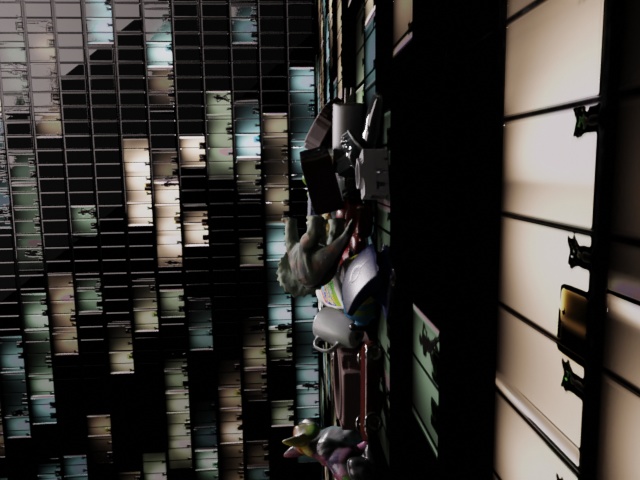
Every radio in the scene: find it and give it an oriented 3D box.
[{"bbox_3d":[0.001,-0.143,1.247,0.230,0.073,0.131,-104,-1,-76],"label":"radio"}]

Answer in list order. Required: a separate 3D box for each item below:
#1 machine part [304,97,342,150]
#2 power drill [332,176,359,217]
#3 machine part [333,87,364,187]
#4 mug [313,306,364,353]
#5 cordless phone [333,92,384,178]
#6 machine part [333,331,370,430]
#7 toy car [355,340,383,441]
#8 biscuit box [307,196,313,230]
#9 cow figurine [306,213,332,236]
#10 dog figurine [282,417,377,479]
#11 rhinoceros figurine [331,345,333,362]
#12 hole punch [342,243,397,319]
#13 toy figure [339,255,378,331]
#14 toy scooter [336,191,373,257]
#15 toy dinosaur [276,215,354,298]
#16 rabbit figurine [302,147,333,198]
[{"bbox_3d":[0.022,-0.333,1.579,0.179,0.056,0.179,-55,-5,-8],"label":"machine part"},{"bbox_3d":[0.069,-0.098,1.472,0.207,0.086,0.232,114,153,-64],"label":"power drill"},{"bbox_3d":[0.069,-0.251,1.326,0.079,0.079,0.243,-102,12,-72],"label":"machine part"},{"bbox_3d":[0.040,0.213,1.233,0.109,0.107,0.080,-46,-51,-29],"label":"mug"},{"bbox_3d":[0.092,-0.223,1.125,0.147,0.089,0.184,-98,19,-67],"label":"cordless phone"},{"bbox_3d":[0.080,0.335,1.295,0.201,0.087,0.200,-111,20,-75],"label":"machine part"},{"bbox_3d":[0.107,0.312,1.119,0.089,0.053,0.202,121,153,-64],"label":"toy car"},{"bbox_3d":[-0.002,-0.088,1.485,0.063,0.059,0.202,-99,10,-52],"label":"biscuit box"},{"bbox_3d":[-0.003,-0.006,1.412,0.167,0.098,0.068,84,170,-54],"label":"cow figurine"},{"bbox_3d":[0.019,0.516,1.291,0.192,0.219,0.108,-94,1,-46],"label":"dog figurine"},{"bbox_3d":[0.071,0.282,1.602,0.112,0.073,0.190,-77,-12,-57],"label":"rhinoceros figurine"},{"bbox_3d":[0.093,0.076,1.012,0.142,0.092,0.115,-90,4,-59],"label":"hole punch"},{"bbox_3d":[0.088,0.110,1.145,0.082,0.089,0.179,-114,12,-58],"label":"toy figure"},{"bbox_3d":[0.081,-0.053,1.235,0.184,0.075,0.135,-100,10,-49],"label":"toy scooter"},{"bbox_3d":[-0.012,0.043,1.190,0.405,0.131,0.192,-175,84,-78],"label":"toy dinosaur"},{"bbox_3d":[0.031,-0.173,1.587,0.170,0.159,0.121,68,-175,-53],"label":"rabbit figurine"}]
